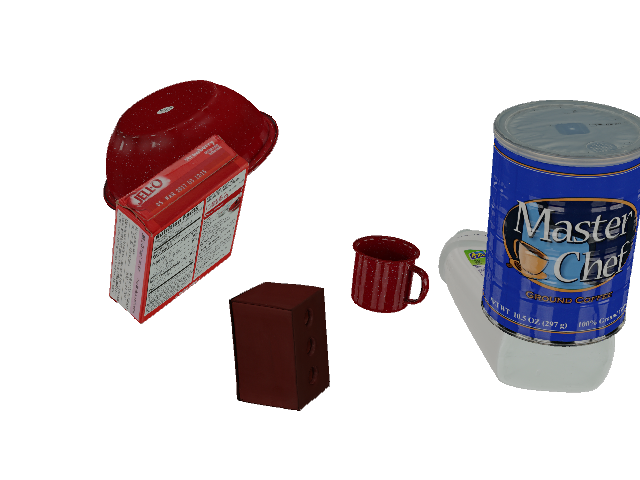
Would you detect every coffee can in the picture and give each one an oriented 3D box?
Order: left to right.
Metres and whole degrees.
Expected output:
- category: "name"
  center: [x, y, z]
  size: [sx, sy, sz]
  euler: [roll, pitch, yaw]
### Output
- category: "coffee can"
  center: [0.166, -0.013, 0.733]
  size: [0.103, 0.140, 0.103]
  euler: [-1, 28, 0]

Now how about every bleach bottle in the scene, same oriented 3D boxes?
- category: "bleach bottle"
  center: [0.172, 0.048, 0.971]
  size: [0.102, 0.068, 0.251]
  euler: [4, 21, -10]

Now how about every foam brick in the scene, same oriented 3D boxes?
- category: "foam brick"
  center: [-0.028, 0.074, 0.766]
  size: [0.051, 0.078, 0.052]
  euler: [4, 17, 28]

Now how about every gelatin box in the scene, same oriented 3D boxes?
- category: "gelatin box"
  center: [-0.078, -0.006, 0.581]
  size: [0.073, 0.030, 0.089]
  euler: [-40, -20, -33]

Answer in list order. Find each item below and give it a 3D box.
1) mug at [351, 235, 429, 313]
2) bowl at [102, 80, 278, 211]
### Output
- category: "mug"
  center: [0.096, 0.051, 1.466]
  size: [0.117, 0.081, 0.093]
  euler: [18, 25, 28]
- category: "bowl"
  center: [-0.120, -0.089, 0.902]
  size: [0.162, 0.055, 0.162]
  euler: [-16, 32, 10]
